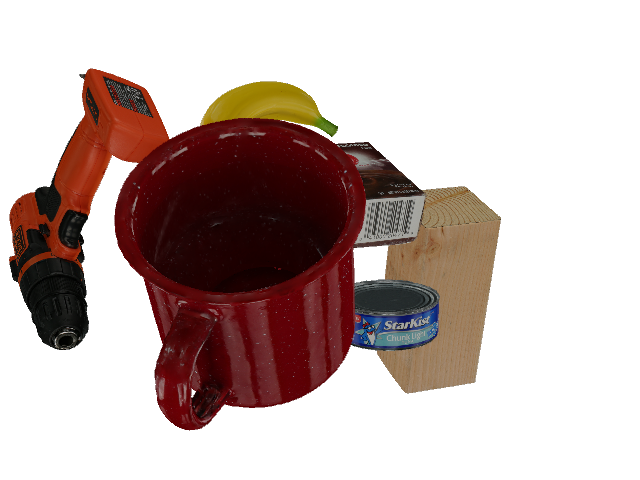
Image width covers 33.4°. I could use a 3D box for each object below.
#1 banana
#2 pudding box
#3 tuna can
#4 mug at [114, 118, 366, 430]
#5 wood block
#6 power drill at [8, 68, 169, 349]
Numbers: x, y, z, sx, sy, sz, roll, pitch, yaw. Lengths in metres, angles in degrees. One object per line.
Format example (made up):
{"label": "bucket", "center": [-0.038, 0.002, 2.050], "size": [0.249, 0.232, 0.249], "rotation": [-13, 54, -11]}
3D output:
{"label": "banana", "center": [-0.058, -0.120, 1.009], "size": [0.070, 0.037, 0.197], "rotation": [42, 33, 22]}
{"label": "pudding box", "center": [-0.003, -0.029, 0.681], "size": [0.113, 0.039, 0.090], "rotation": [-3, 28, -23]}
{"label": "tuna can", "center": [0.054, 0.060, 0.872], "size": [0.086, 0.034, 0.086], "rotation": [-1, 15, 0]}
{"label": "mug", "center": [-0.031, 0.021, 0.414], "size": [0.093, 0.117, 0.081], "rotation": [12, -39, 14]}
{"label": "wood block", "center": [0.126, 0.055, 1.179], "size": [0.090, 0.206, 0.090], "rotation": [-6, 28, -19]}
{"label": "power drill", "center": [-0.191, -0.029, 0.856], "size": [0.057, 0.188, 0.184], "rotation": [18, 27, -36]}
